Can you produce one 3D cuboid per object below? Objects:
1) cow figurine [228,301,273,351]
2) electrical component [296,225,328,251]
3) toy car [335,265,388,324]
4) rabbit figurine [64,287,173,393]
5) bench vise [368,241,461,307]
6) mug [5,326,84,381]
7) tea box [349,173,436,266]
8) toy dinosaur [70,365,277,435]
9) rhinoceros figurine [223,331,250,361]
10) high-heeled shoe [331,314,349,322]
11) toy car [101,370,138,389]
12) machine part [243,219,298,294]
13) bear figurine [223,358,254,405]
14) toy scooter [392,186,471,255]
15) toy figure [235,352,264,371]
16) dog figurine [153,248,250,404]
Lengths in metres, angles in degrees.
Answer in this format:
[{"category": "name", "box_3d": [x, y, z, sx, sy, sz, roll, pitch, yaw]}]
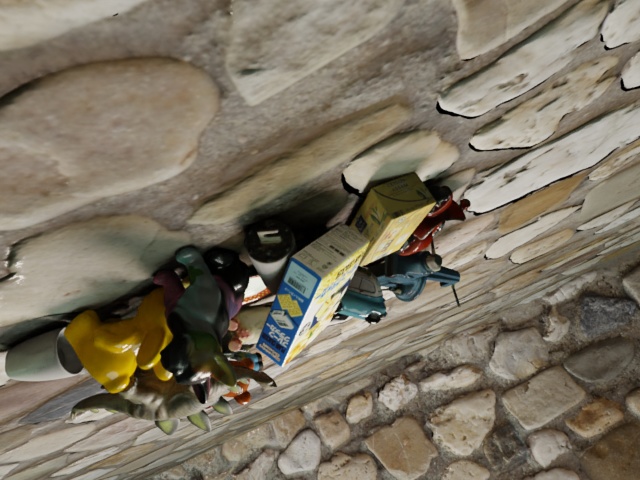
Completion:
[{"category": "cow figurine", "box_3d": [-0.096, 0.163, 1.129, 0.195, 0.085, 0.127, -11, -162, -1]}, {"category": "electrical component", "box_3d": [-0.002, -0.003, 0.950, 0.094, 0.021, 0.063, -25, 158, 5]}, {"category": "toy car", "box_3d": [0.073, 0.106, 1.136, 0.109, 0.162, 0.102, -71, 177, -75]}, {"category": "rabbit figurine", "box_3d": [-0.298, 0.151, 0.870, 0.173, 0.163, 0.121, -39, 147, -8]}, {"category": "bench vise", "box_3d": [0.226, 0.070, 1.189, 0.240, 0.129, 0.223, 13, 149, -30]}, {"category": "mug", "box_3d": [-0.449, 0.193, 0.885, 0.107, 0.081, 0.109, -13, 164, 5]}, {"category": "tea box", "box_3d": [0.115, -0.032, 0.928, 0.098, 0.068, 0.169, -22, 158, -28]}, {"category": "toy dinosaur", "box_3d": [-0.291, 0.279, 0.979, 0.472, 0.105, 0.198, -7, 132, 17]}, {"category": "rhinoceros figurine", "box_3d": [-0.238, 0.265, 1.254, 0.112, 0.073, 0.190, -8, 153, -37]}, {"category": "high-heeled shoe", "box_3d": [-0.033, 0.166, 1.281, 0.249, 0.086, 0.145, 4, 180, -19]}, {"category": "toy car", "box_3d": [-0.377, 0.279, 1.174, 0.202, 0.053, 0.089, -8, 160, -43]}, {"category": "machine part", "box_3d": [-0.072, 0.033, 0.888, 0.079, 0.079, 0.243, -22, 159, -4]}, {"category": "bear figurine", "box_3d": [-0.244, 0.285, 1.142, 0.132, 0.120, 0.195, -27, 138, 34]}, {"category": "toy scooter", "box_3d": [0.213, -0.038, 1.021, 0.135, 0.075, 0.183, -8, 149, -35]}, {"category": "toy figure", "box_3d": [-0.234, 0.326, 1.393, 0.180, 0.082, 0.089, -5, 140, -29]}, {"category": "dog figurine", "box_3d": [-0.168, 0.132, 0.830, 0.108, 0.219, 0.191, -33, 156, 29]}]
